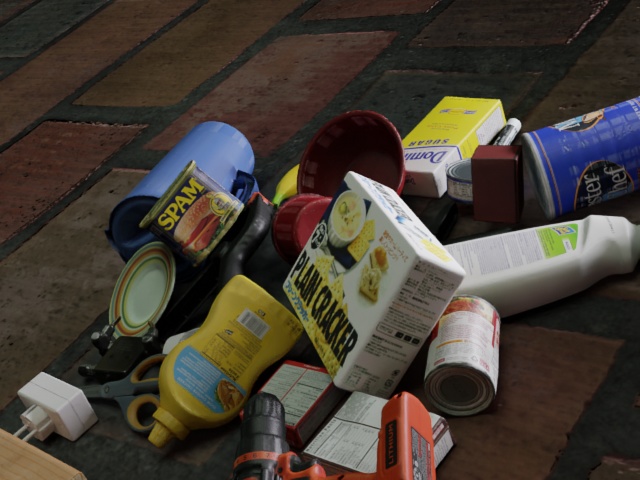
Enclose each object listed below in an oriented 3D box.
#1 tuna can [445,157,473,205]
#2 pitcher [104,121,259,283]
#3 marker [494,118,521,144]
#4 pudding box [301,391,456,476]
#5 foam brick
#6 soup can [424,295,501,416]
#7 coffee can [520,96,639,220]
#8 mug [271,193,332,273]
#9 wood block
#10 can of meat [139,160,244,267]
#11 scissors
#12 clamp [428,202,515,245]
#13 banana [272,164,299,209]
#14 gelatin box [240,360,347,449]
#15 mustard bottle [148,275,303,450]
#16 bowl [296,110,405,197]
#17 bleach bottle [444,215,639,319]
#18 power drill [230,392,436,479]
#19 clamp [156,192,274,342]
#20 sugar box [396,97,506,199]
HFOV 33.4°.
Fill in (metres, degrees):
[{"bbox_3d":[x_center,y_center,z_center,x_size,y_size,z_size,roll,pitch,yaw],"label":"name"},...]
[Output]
[{"bbox_3d":[0.195,-0.072,1.287,0.086,0.034,0.086,-5,22,2],"label":"tuna can"},{"bbox_3d":[-0.165,-0.061,1.430,0.145,0.149,0.242,-54,6,37],"label":"pitcher"},{"bbox_3d":[0.230,-0.117,1.372,0.020,0.020,0.121,1,38,33],"label":"marker"},{"bbox_3d":[0.053,0.190,0.978,0.114,0.039,0.089,8,43,43],"label":"pudding box"},{"bbox_3d":[0.202,-0.064,1.209,0.051,0.078,0.053,1,23,18],"label":"foam brick"},{"bbox_3d":[0.137,0.110,1.023,0.069,0.068,0.102,-10,33,19],"label":"soup can"},{"bbox_3d":[0.309,-0.092,1.201,0.140,0.103,0.103,-18,31,6],"label":"coffee can"},{"bbox_3d":[-0.008,0.002,1.250,0.117,0.093,0.082,-66,15,-6],"label":"mug"},{"bbox_3d":[-0.305,0.255,1.046,0.206,0.091,0.090,12,44,43],"label":"wood block"},{"bbox_3d":[-0.152,-0.030,1.279,0.102,0.084,0.057,-52,12,-6],"label":"can of meat"},{"bbox_3d":[-0.227,0.183,1.178,0.202,0.016,0.096,-24,52,30],"label":"scissors"},{"bbox_3d":[0.135,0.014,1.205,0.171,0.039,0.120,-36,28,-27],"label":"clamp"},{"bbox_3d":[0.021,-0.095,1.454,0.198,0.037,0.070,-22,48,1],"label":"banana"},{"bbox_3d":[-0.026,0.165,1.076,0.073,0.030,0.089,8,40,37],"label":"gelatin box"},{"bbox_3d":[-0.110,0.136,1.106,0.191,0.096,0.058,-51,2,-16],"label":"mustard bottle"},{"bbox_3d":[0.050,-0.079,1.343,0.162,0.055,0.162,-12,70,33],"label":"bowl"},{"bbox_3d":[0.227,0.029,1.103,0.251,0.068,0.102,-13,36,8],"label":"bleach bottle"},{"bbox_3d":[0.006,0.195,0.924,0.188,0.057,0.184,-23,47,25],"label":"power drill"},{"bbox_3d":[-0.104,0.024,1.252,0.165,0.036,0.209,-18,35,55],"label":"clamp"},{"bbox_3d":[0.160,-0.125,1.401,0.094,0.048,0.176,9,41,40],"label":"sugar box"}]
